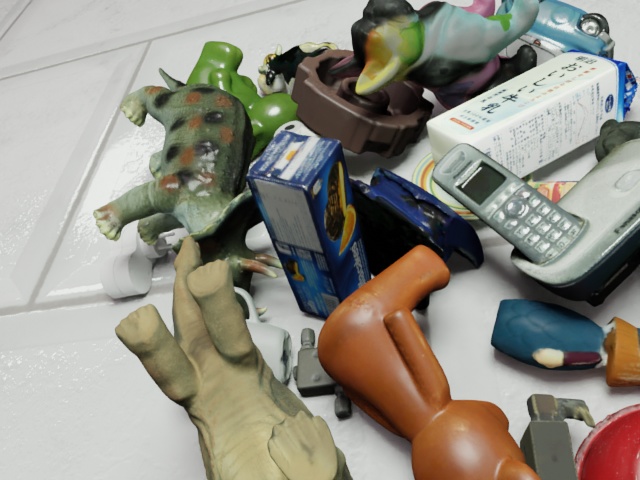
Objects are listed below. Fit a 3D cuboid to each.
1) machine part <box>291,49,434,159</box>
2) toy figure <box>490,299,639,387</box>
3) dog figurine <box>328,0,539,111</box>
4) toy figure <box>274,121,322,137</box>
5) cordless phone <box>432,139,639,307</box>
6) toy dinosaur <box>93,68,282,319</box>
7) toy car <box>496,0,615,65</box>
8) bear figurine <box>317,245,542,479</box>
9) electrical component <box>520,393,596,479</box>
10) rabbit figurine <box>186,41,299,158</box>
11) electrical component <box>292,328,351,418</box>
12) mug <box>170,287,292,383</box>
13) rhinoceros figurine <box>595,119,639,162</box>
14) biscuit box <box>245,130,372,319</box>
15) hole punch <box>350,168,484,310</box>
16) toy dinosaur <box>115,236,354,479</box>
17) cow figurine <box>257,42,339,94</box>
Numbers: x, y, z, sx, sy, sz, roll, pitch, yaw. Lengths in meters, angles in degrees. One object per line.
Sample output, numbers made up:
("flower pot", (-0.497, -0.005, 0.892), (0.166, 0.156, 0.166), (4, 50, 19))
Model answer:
("machine part", (0.052, -0.172, 0.672), (0.179, 0.056, 0.179), (13, 40, -11))
("toy figure", (0.222, 0.084, 0.438), (0.155, 0.057, 0.064), (11, 65, 22))
("dog figurine", (0.126, -0.195, 0.613), (0.219, 0.191, 0.109), (-23, 40, -10))
("toy figure", (-0.017, -0.066, 0.641), (0.082, 0.089, 0.180), (7, 51, -28))
("cordless phone", (0.198, -0.047, 0.456), (0.146, 0.088, 0.184), (-47, 55, 6))
("toy dinosaur", (-0.135, -0.099, 0.621), (0.192, 0.131, 0.405), (-13, 60, 11))
("toy car", (0.277, -0.237, 0.676), (0.162, 0.109, 0.103), (42, 95, 29))
("bear figurine", (0.093, 0.118, 0.421), (0.132, 0.120, 0.196), (-27, 58, -38))
("electrical component", (0.170, 0.161, 0.375), (0.045, 0.078, 0.102), (-4, 49, 12))
("rabbit figurine", (-0.106, -0.184, 0.757), (0.170, 0.121, 0.159), (20, 63, 16))
("electrical component", (0.006, 0.123, 0.508), (0.063, 0.021, 0.094), (-11, 49, 12))
("mug", (-0.082, 0.100, 0.516), (0.107, 0.080, 0.109), (0, 79, 9))
("rhinoceros figurine", (0.371, -0.078, 0.519), (0.191, 0.073, 0.112), (8, 44, 29))
("biscuit box", (-0.001, -0.001, 0.494), (0.059, 0.202, 0.063), (15, 56, 26))
("hole punch", (0.097, -0.012, 0.534), (0.092, 0.115, 0.142), (-30, 47, -17))
("toy dinosaur", (-0.019, 0.174, 0.351), (0.105, 0.198, 0.472), (-28, 53, -3))
("cow figurine", (-0.034, -0.250, 0.796), (0.168, 0.098, 0.068), (13, 63, 29))
